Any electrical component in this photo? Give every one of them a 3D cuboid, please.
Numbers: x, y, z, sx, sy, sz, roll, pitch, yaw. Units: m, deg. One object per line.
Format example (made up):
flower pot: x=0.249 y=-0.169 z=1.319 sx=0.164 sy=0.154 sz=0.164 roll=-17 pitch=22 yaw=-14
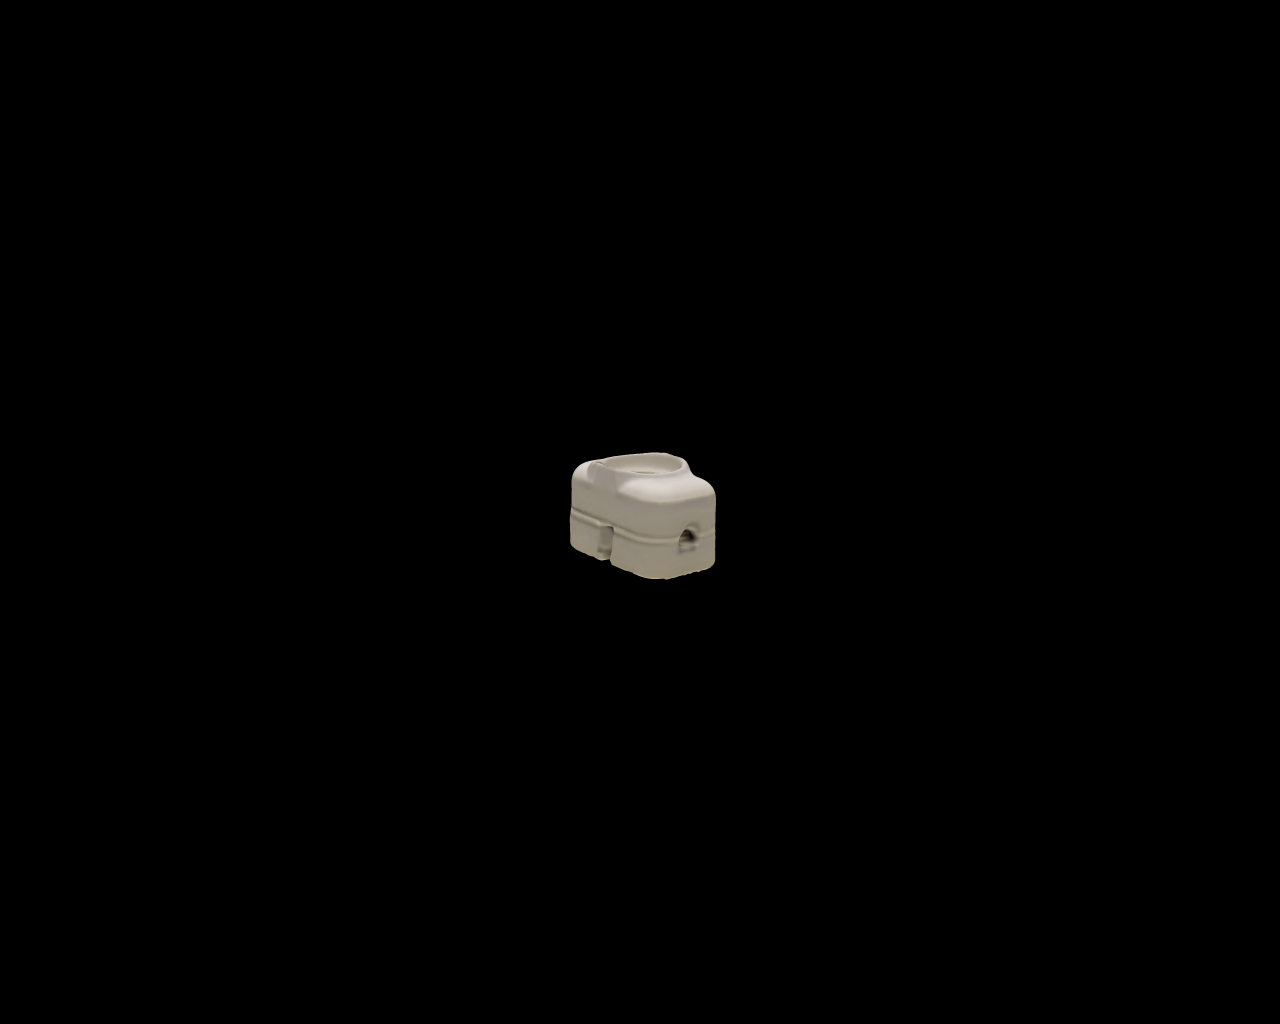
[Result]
electrical component: x=0.001 y=-0.003 z=0.650 sx=0.054 sy=0.059 sz=0.095 roll=-11 pitch=19 yaw=-34
